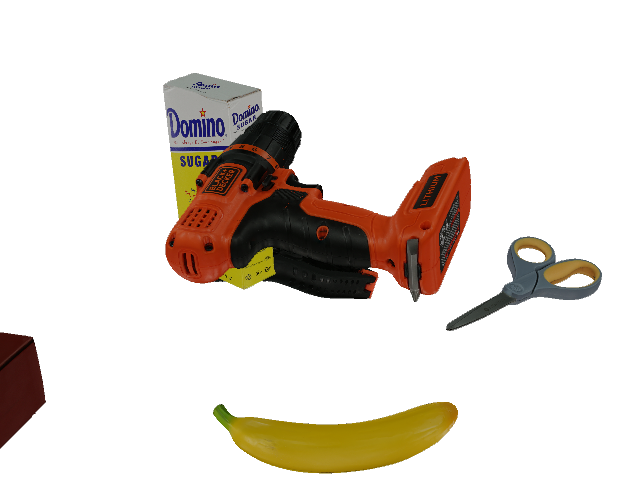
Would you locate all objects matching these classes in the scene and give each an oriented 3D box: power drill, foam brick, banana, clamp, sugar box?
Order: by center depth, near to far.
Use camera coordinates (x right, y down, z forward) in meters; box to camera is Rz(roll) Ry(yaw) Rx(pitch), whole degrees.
[{"bbox_3d":[-0.222,0.100,0.682,0.053,0.051,0.078,6,29,22],"label":"foam brick"},{"bbox_3d":[0.006,-0.029,0.746,0.188,0.057,0.184,6,40,20],"label":"power drill"},{"bbox_3d":[0.017,0.150,0.827,0.197,0.037,0.069,3,42,-10],"label":"banana"},{"bbox_3d":[-0.090,-0.053,0.947,0.048,0.176,0.093,-27,33,-37],"label":"sugar box"},{"bbox_3d":[-0.041,0.027,1.117,0.210,0.036,0.164,16,18,-7],"label":"clamp"}]

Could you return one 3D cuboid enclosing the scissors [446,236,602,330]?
[{"bbox_3d":[0.165,0.035,0.951,0.201,0.016,0.096,-9,37,-31],"label":"scissors"}]
